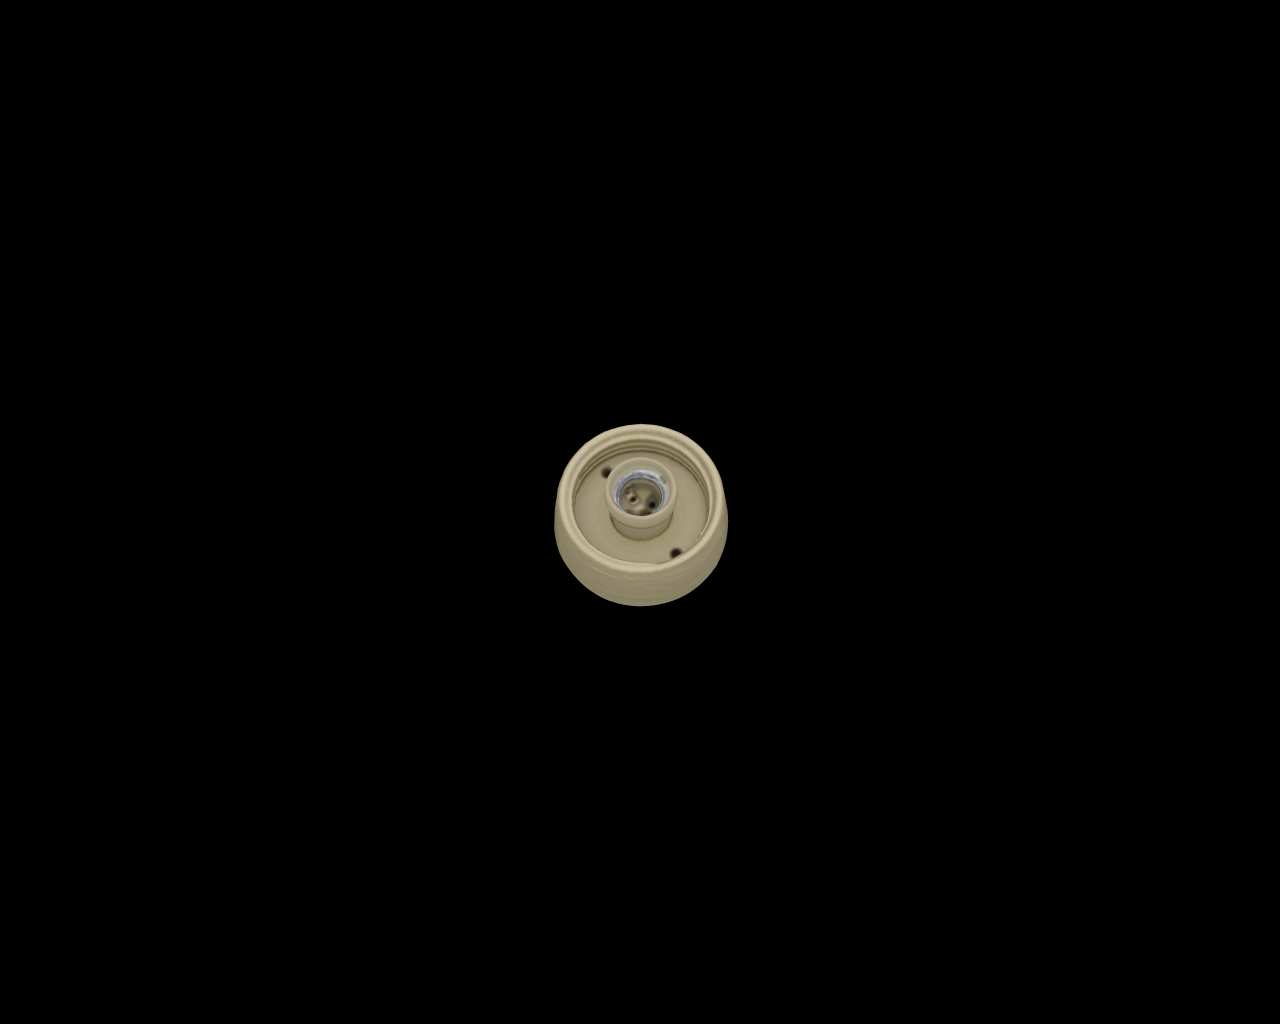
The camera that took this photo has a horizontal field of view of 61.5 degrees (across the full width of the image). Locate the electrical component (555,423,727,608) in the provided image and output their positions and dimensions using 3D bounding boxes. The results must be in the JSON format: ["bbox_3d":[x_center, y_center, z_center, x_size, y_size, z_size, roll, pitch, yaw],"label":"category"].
[{"bbox_3d":[0.001,-0.003,0.650,0.108,0.108,0.060,0,-24,0],"label":"electrical component"}]
